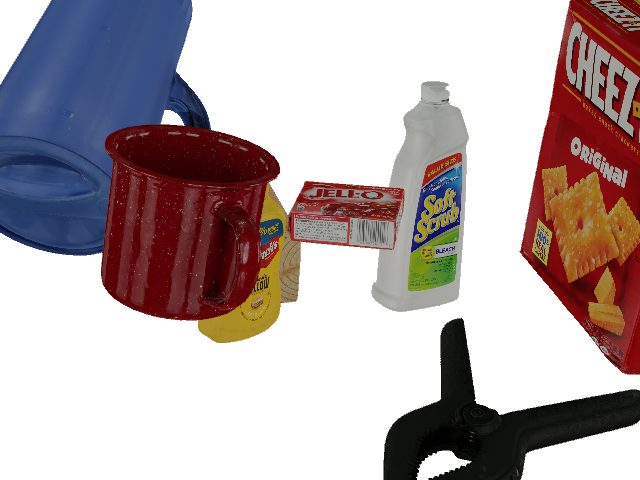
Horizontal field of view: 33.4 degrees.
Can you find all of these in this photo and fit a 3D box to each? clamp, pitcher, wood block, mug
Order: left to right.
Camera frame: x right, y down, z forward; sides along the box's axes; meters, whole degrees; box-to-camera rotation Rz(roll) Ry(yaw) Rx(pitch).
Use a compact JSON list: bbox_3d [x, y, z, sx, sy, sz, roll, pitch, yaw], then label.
[{"bbox_3d":[-0.170,-0.114,0.838,0.145,0.242,0.149,-6,-41,23],"label":"pitcher"},{"bbox_3d":[-0.067,-0.005,0.568,0.093,0.081,0.117,-7,28,-38],"label":"mug"},{"bbox_3d":[-0.095,-0.009,1.328,0.090,0.090,0.206,-5,29,-16],"label":"wood block"},{"bbox_3d":[0.103,0.127,0.744,0.209,0.036,0.165,-28,39,-36],"label":"clamp"}]

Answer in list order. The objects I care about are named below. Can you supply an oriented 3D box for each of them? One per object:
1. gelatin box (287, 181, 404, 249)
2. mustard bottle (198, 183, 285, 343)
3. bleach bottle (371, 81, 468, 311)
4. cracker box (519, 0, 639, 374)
[{"bbox_3d":[0.023,-0.023,0.894,0.089,0.030,0.073,5,24,8],"label":"gelatin box"},{"bbox_3d":[-0.079,0.008,1.115,0.096,0.192,0.058,-18,35,-40],"label":"mustard bottle"},{"bbox_3d":[0.114,-0.051,1.194,0.102,0.251,0.068,-9,22,-26],"label":"bleach bottle"},{"bbox_3d":[0.215,-0.040,0.738,0.072,0.214,0.164,-7,34,-15],"label":"cracker box"}]
